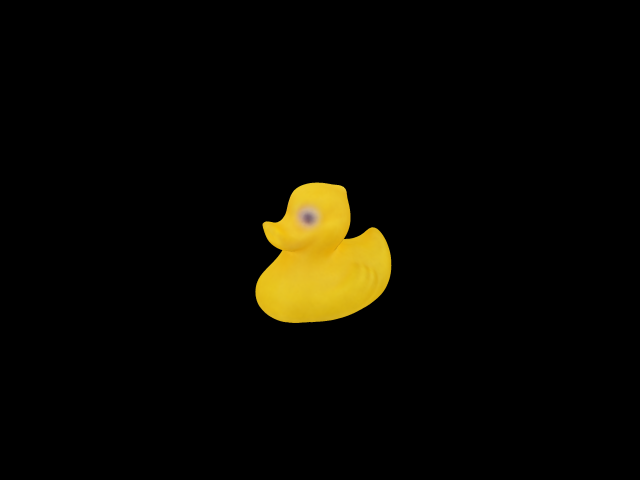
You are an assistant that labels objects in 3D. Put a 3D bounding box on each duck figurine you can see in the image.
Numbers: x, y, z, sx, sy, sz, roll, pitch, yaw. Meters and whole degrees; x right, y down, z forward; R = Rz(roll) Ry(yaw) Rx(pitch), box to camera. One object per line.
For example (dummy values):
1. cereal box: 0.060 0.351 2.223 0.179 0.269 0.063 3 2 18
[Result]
1. duck figurine: 0.004 0.001 0.400 0.105 0.086 0.077 -14 27 -29
